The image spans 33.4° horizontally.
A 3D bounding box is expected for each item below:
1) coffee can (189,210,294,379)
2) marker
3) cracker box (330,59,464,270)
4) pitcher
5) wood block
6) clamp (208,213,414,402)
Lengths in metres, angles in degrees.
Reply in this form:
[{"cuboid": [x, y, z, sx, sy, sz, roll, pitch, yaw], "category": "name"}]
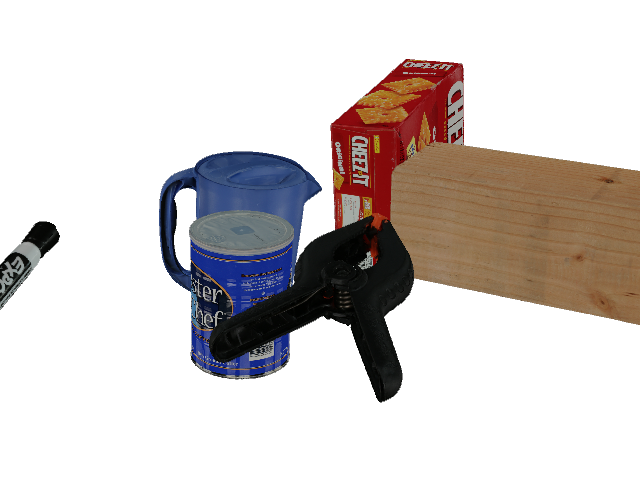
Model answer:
[{"cuboid": [-0.079, 0.053, 1.066, 0.103, 0.140, 0.103, 2, 23, -1], "category": "coffee can"}, {"cuboid": [-0.195, 0.025, 0.658, 0.020, 0.020, 0.121, 0, 34, 19], "category": "marker"}, {"cuboid": [0.082, -0.069, 1.044, 0.072, 0.164, 0.213, 8, 28, 22], "category": "cracker box"}, {"cuboid": [-0.100, 0.022, 1.280, 0.149, 0.243, 0.144, 20, 26, 31], "category": "pitcher"}, {"cuboid": [0.165, -0.011, 0.824, 0.206, 0.090, 0.090, 11, 25, 27], "category": "wood block"}, {"cuboid": [0.021, 0.040, 0.683, 0.120, 0.039, 0.171, 22, 42, 20], "category": "clamp"}]
